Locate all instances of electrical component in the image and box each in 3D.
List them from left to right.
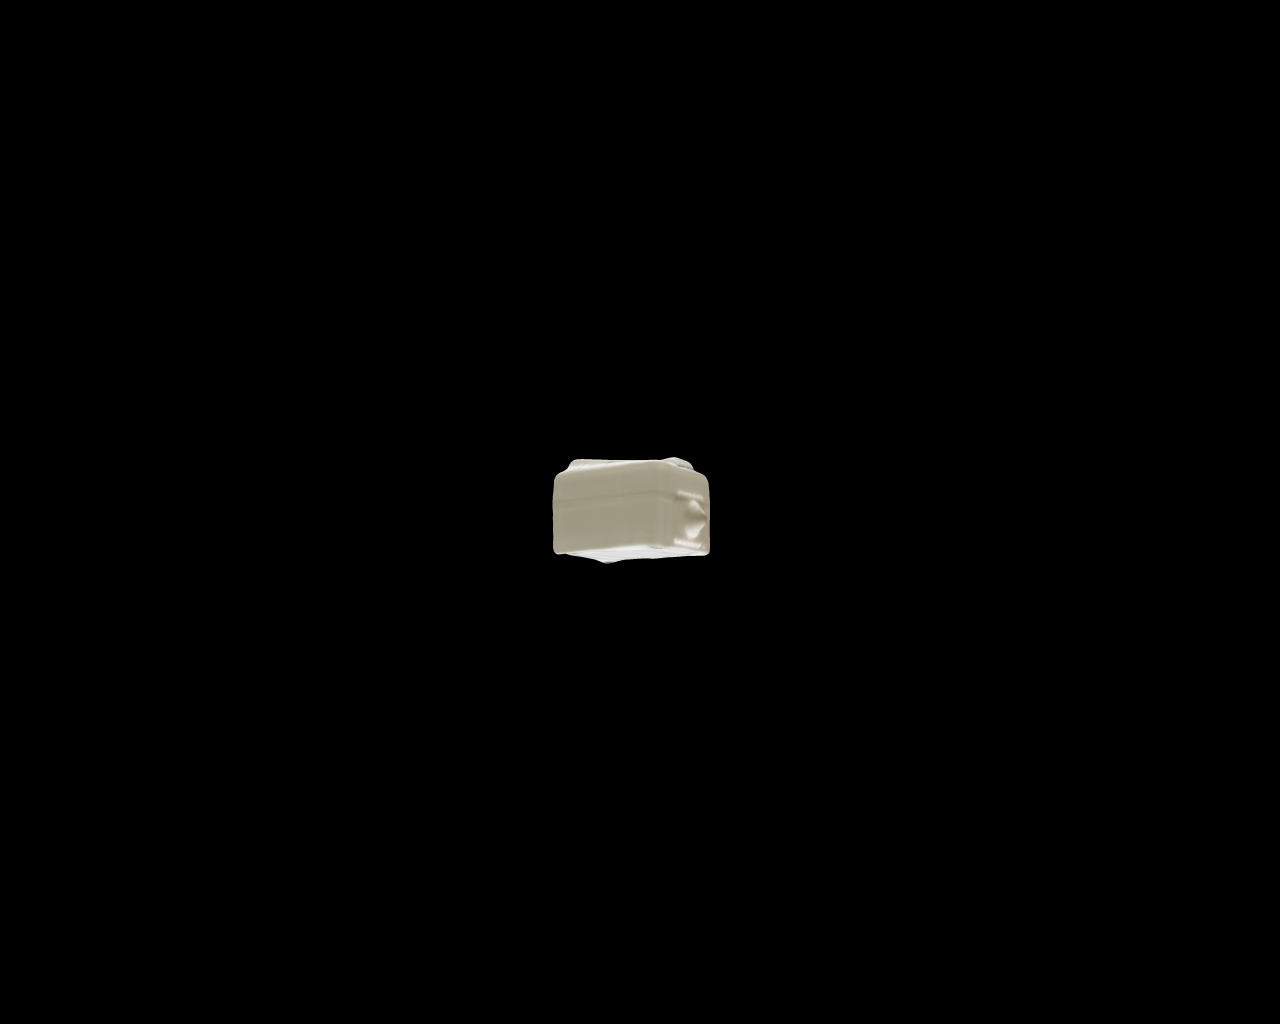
[{"bbox_3d":[0.001,-0.003,0.650,0.096,0.061,0.062,-5,-10,32],"label":"electrical component"}]
